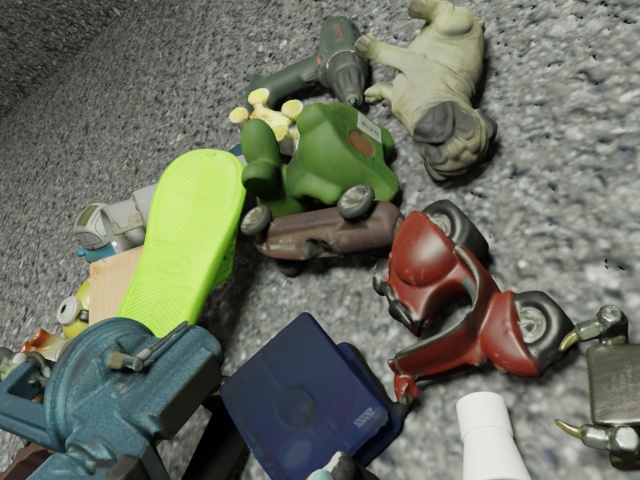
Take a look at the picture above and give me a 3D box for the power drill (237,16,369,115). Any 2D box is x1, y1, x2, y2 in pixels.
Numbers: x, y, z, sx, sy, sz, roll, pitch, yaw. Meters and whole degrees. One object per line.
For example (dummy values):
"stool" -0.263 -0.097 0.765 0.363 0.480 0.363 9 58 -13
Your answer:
"power drill" -0.022 -0.236 0.801 0.207 0.086 0.232 -25 40 31

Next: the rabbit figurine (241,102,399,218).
"rabbit figurine" -0.018 -0.066 0.607 0.170 0.159 0.121 -37 45 36

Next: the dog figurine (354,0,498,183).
"dog figurine" 0.149 -0.161 0.576 0.172 0.121 0.191 -38 57 4

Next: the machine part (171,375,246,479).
"machine part" -0.094 0.184 0.514 0.084 0.039 0.139 -11 35 26

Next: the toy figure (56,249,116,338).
"toy figure" -0.301 0.073 0.783 0.180 0.089 0.082 -54 -1 -25

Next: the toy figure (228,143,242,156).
"toy figure" -0.146 -0.075 0.793 0.154 0.058 0.064 -50 -1 -2

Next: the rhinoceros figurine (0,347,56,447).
"rhinoceros figurine" -0.281 0.181 0.579 0.073 0.190 0.112 -38 26 6

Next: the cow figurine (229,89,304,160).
"cow figurine" -0.036 -0.136 0.727 0.168 0.098 0.068 29 74 32

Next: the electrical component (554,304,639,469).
"electrical component" 0.191 0.092 0.330 0.078 0.045 0.102 -9 51 40

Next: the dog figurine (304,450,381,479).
"dog figurine" 0.046 0.240 0.296 0.108 0.191 0.219 -45 72 -3

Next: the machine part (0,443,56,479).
"machine part" -0.324 0.312 0.608 0.179 0.056 0.179 -25 41 24

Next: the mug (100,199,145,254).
"mug" -0.235 -0.015 0.753 0.107 0.109 0.081 -27 -12 -27

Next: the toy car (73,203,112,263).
"toy car" -0.350 -0.011 0.888 0.162 0.102 0.109 -1 57 45

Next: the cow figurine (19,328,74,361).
"cow figurine" -0.330 0.173 0.704 0.195 0.127 0.085 -28 39 44

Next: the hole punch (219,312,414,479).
"hole punch" -0.009 0.137 0.446 0.142 0.092 0.116 -41 41 2

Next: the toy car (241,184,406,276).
"toy car" -0.001 -0.002 0.559 0.202 0.089 0.053 -8 48 38

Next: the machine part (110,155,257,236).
"machine part" -0.150 -0.054 0.701 0.243 0.079 0.079 -21 34 -17

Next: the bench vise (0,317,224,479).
"bench vise" -0.199 0.147 0.432 0.241 0.128 0.224 4 45 29

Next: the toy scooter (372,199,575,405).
"toy scooter" 0.096 0.055 0.433 0.135 0.075 0.184 -41 42 9
